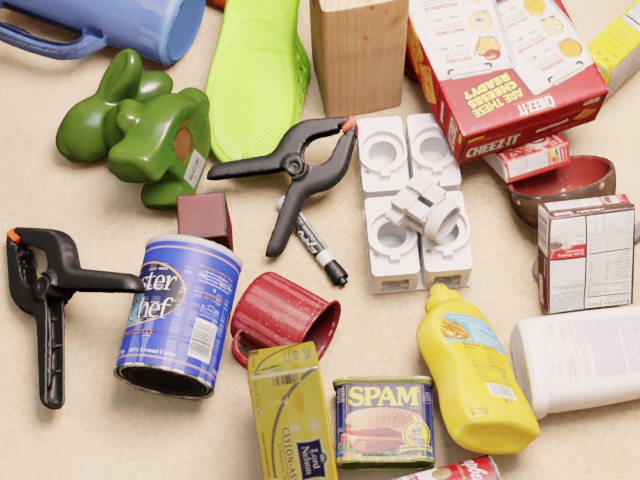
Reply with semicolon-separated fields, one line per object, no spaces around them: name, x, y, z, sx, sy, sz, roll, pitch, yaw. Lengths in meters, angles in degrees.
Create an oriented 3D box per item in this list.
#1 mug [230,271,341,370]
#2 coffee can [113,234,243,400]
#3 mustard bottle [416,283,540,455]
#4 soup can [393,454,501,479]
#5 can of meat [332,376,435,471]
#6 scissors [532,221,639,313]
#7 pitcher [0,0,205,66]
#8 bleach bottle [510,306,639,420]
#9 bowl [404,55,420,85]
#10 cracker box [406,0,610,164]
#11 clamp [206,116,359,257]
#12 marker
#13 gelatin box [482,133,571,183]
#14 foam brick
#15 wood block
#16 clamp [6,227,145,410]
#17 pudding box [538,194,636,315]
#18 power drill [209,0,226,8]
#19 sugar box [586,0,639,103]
mug;-0.043;0.090;1.072;0.082;0.093;0.117;28;48;19
coffee can;-0.142;0.078;1.077;0.103;0.103;0.140;8;67;6
mustard bottle;0.144;0.117;1.053;0.096;0.058;0.192;15;39;-30
soup can;0.120;0.249;1.010;0.102;0.068;0.068;-13;66;-5
can of meat;0.063;0.181;1.049;0.102;0.057;0.084;-1;68;2
scissors;0.304;-0.001;1.143;0.096;0.016;0.201;32;71;15
pitcher;-0.265;-0.285;1.236;0.243;0.149;0.144;24;27;9
bleach bottle;0.324;0.116;1.066;0.250;0.068;0.102;-5;67;-3
bowl;0.157;-0.253;1.241;0.162;0.055;0.162;-1;65;2
cracker box;0.185;-0.205;1.146;0.164;0.072;0.214;-18;67;-6
clamp;-0.024;-0.064;1.141;0.171;0.039;0.120;-30;89;8
marker;-0.008;0.001;1.152;0.020;0.020;0.121;-32;69;-12
gelatin box;0.220;-0.099;1.158;0.073;0.030;0.089;-17;27;-4
foam brick;-0.120;-0.009;1.130;0.053;0.078;0.051;-5;65;-2
wood block;0.039;-0.226;1.150;0.090;0.206;0.091;-11;66;-3
clamp;-0.276;0.061;1.102;0.210;0.036;0.164;38;99;38
pudding box;0.268;0.015;1.072;0.090;0.113;0.039;-7;26;-3
power drill;-0.139;-0.394;1.290;0.184;0.057;0.187;31;84;2
sugar box;0.355;-0.229;1.202;0.048;0.093;0.176;40;72;17
